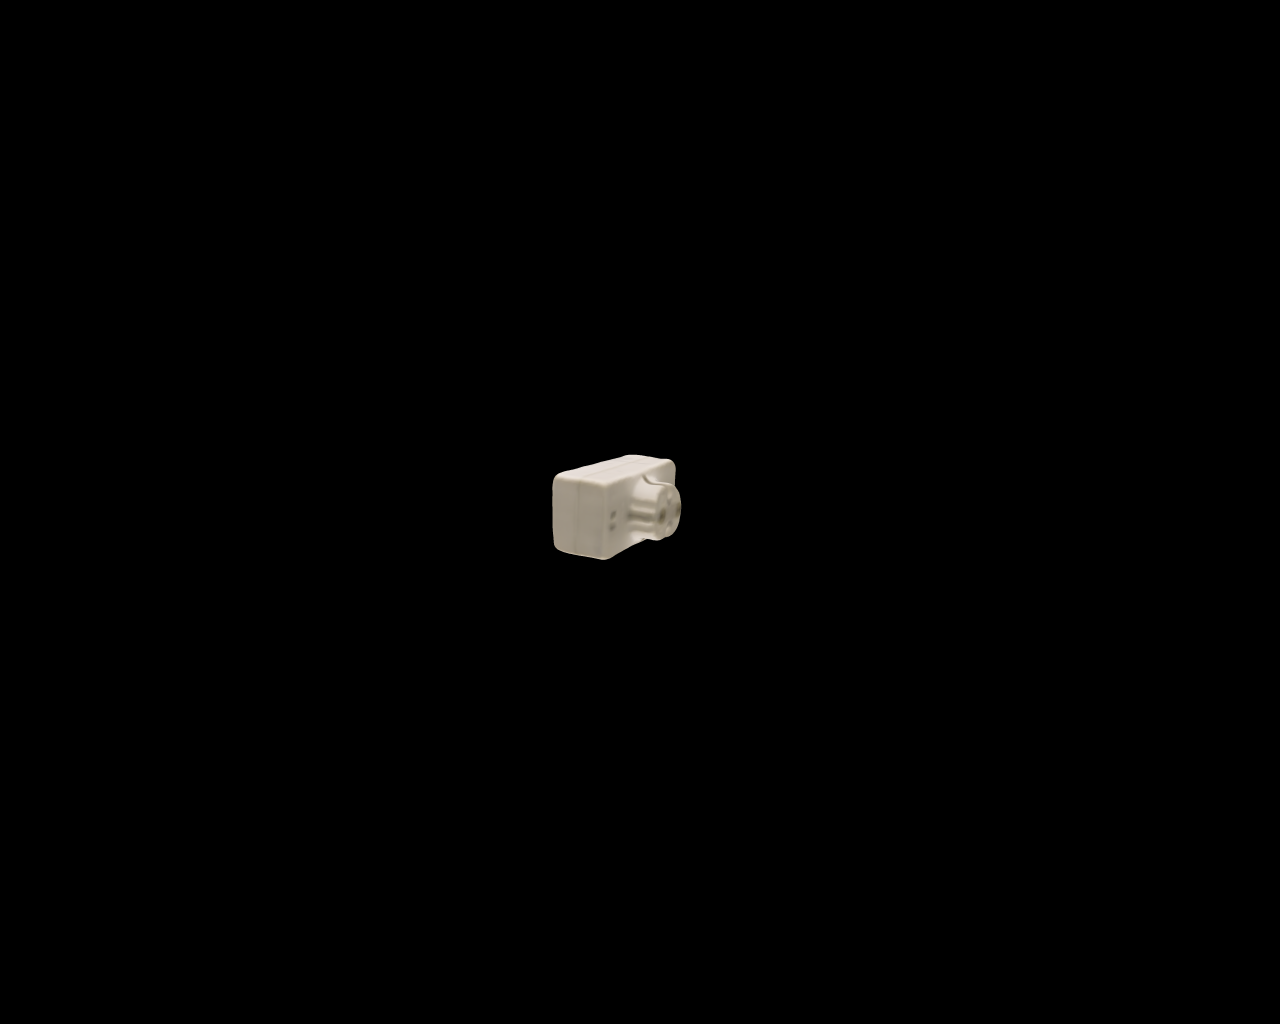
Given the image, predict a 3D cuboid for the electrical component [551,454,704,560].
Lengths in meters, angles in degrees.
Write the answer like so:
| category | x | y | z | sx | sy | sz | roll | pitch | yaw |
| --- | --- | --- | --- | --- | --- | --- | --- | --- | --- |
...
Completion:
| category | x | y | z | sx | sy | sz | roll | pitch | yaw |
| --- | --- | --- | --- | --- | --- | --- | --- | --- | --- |
| electrical component | 0.001 | -0.003 | 0.650 | 0.076 | 0.047 | 0.083 | 8 | 16 | 31 |
